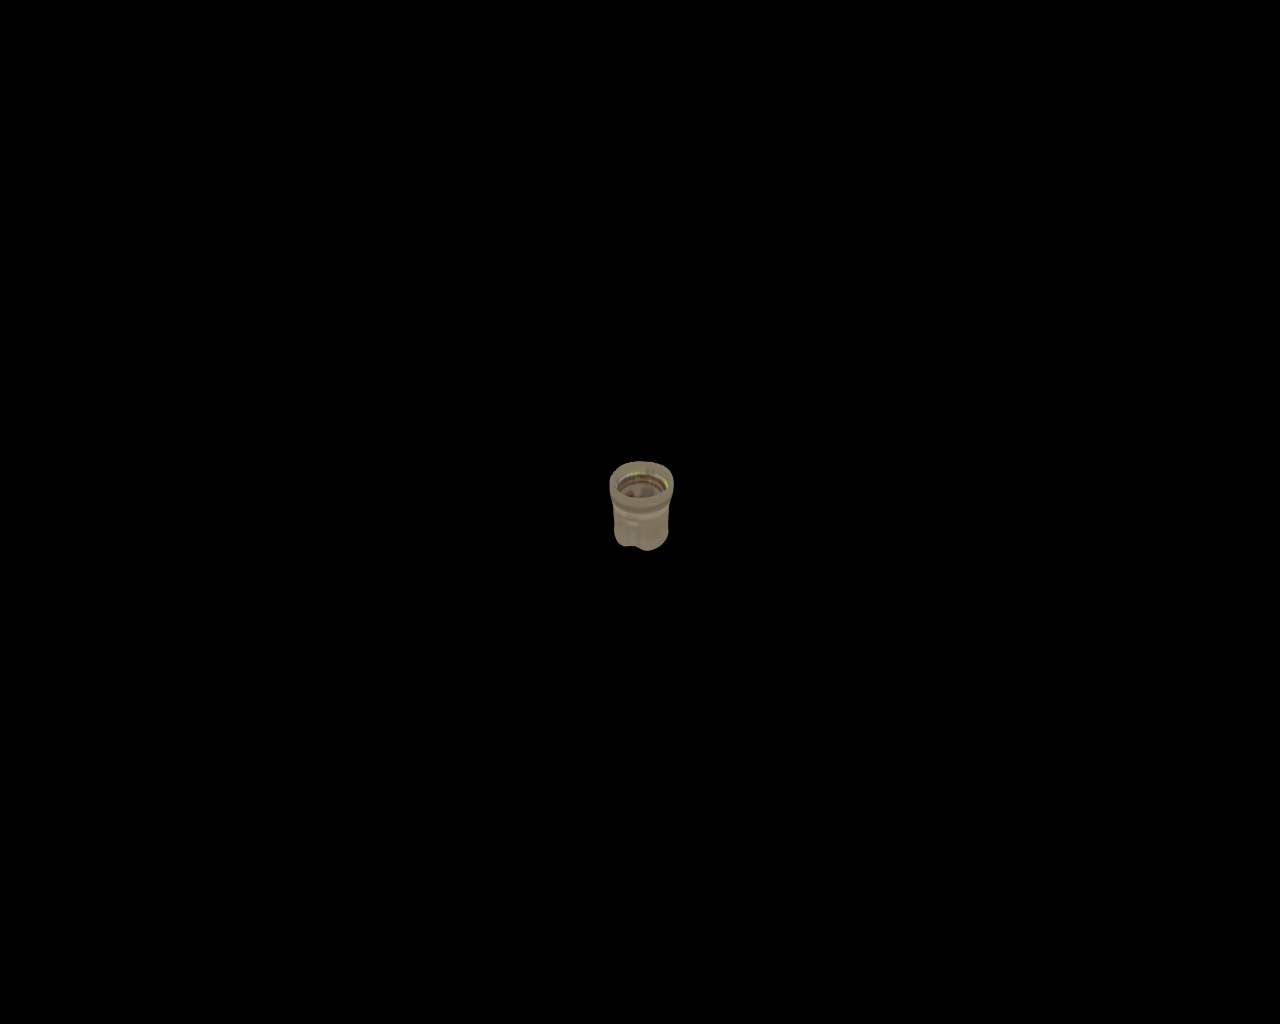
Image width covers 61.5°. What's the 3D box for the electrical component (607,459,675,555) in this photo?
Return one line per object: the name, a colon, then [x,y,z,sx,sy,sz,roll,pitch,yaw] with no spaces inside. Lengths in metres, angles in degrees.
electrical component: [0.001,-0.003,0.650,0.040,0.046,0.040,0,38,0]
